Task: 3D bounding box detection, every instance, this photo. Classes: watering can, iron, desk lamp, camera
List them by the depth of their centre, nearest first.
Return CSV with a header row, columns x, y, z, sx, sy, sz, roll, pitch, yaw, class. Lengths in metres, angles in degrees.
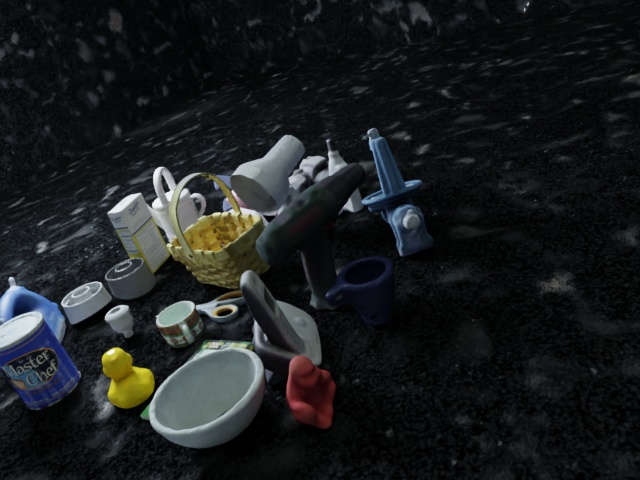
x,y,z,sx,sy,sz,roll,pitch,yaw,class
-0.604,0.179,1.148,0.119,0.142,0.257,-24,26,-8,iron
-0.075,-0.106,1.249,0.117,0.214,0.204,7,37,43,desk lamp
0.000,-0.146,1.405,0.143,0.101,0.136,-36,30,-31,camera
-0.379,-0.089,1.453,0.173,0.194,0.100,-23,26,-6,watering can

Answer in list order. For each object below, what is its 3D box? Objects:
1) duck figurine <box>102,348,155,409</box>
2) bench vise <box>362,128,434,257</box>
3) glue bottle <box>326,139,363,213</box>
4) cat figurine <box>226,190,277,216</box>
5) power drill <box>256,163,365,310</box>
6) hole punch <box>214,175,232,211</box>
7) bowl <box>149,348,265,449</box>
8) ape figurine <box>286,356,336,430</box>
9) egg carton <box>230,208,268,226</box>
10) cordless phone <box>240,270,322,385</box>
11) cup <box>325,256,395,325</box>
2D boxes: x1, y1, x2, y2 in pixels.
x,y,z,sx,sy,sz,roll,pitch,yaw,class
-0.322,0.219,0.937,0.078,0.086,0.104,-33,29,-24,duck figurine
0.149,-0.096,1.066,0.122,0.220,0.206,-28,27,-16,bench vise
0.046,-0.147,1.292,0.037,0.173,0.077,-32,28,-23,glue bottle
-0.164,-0.104,1.419,0.128,0.118,0.067,-21,26,-3,cat figurine
0.009,0.004,0.983,0.230,0.209,0.075,-32,28,-23,power drill
-0.233,-0.143,1.573,0.101,0.091,0.108,-21,26,-2,hole punch
-0.146,0.232,0.800,0.167,0.075,0.167,-16,26,8,bowl
-0.016,0.195,0.761,0.078,0.092,0.075,-37,31,-31,ape figurine
-0.187,-0.024,1.334,0.107,0.069,0.149,-36,30,-30,egg carton
-0.067,0.108,0.860,0.094,0.185,0.147,-19,26,1,cordless phone
0.071,0.092,0.898,0.118,0.095,0.091,-28,27,-16,cup
